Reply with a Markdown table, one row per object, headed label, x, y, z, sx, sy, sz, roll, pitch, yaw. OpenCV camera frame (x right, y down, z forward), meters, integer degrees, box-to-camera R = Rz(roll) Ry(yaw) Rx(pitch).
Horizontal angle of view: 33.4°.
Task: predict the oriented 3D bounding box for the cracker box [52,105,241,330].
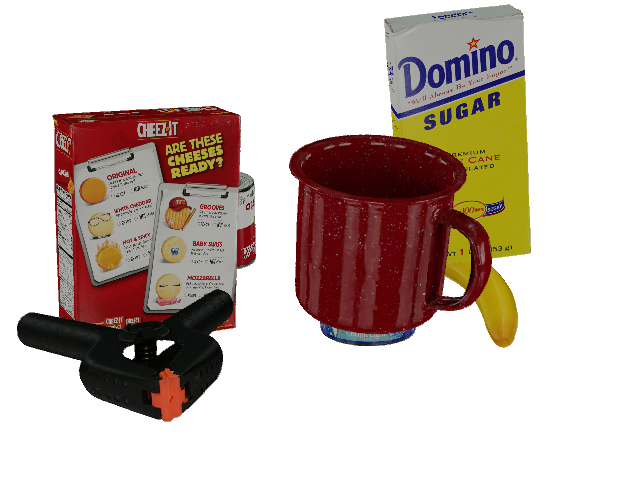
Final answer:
| label | x | y | z | sx | sy | sz | roll | pitch | yaw |
| --- | --- | --- | --- | --- | --- | --- | --- | --- | --- |
| cracker box | -0.163 | -0.014 | 1.004 | 0.163 | 0.214 | 0.072 | -7 | 18 | -30 |

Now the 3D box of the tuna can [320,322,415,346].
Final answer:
| label | x | y | z | sx | sy | sz | roll | pitch | yaw |
| --- | --- | --- | --- | --- | --- | --- | --- | --- | --- |
| tuna can | 0.042 | 0.063 | 0.938 | 0.086 | 0.034 | 0.086 | 0 | 15 | 0 |

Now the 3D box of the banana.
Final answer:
| label | x | y | z | sx | sy | sz | roll | pitch | yaw |
| --- | --- | --- | --- | --- | --- | --- | --- | --- | --- |
| banana | 0.155 | 0.048 | 1.116 | 0.069 | 0.037 | 0.198 | -35 | 39 | -13 |

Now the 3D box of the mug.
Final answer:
| label | x | y | z | sx | sy | sz | roll | pitch | yaw |
| --- | --- | --- | --- | --- | --- | --- | --- | --- | --- |
| mug | 0.038 | 0.000 | 0.568 | 0.117 | 0.081 | 0.093 | 19 | 30 | 30 |

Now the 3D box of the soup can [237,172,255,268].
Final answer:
| label | x | y | z | sx | sy | sz | roll | pitch | yaw |
| --- | --- | --- | --- | --- | --- | --- | --- | --- | --- |
| soup can | -0.112 | -0.025 | 1.278 | 0.068 | 0.102 | 0.068 | 1 | 25 | 0 |

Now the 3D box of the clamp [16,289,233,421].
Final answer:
| label | x | y | z | sx | sy | sz | roll | pitch | yaw |
| --- | --- | --- | --- | --- | --- | --- | --- | --- | --- |
| clamp | -0.114 | 0.074 | 0.746 | 0.164 | 0.036 | 0.210 | -9 | 14 | -23 |

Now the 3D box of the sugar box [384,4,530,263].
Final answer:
| label | x | y | z | sx | sy | sz | roll | pitch | yaw |
| --- | --- | --- | --- | --- | --- | --- | --- | --- | --- |
| sugar box | 0.099 | -0.073 | 0.761 | 0.093 | 0.176 | 0.048 | -8 | 22 | -2 |
